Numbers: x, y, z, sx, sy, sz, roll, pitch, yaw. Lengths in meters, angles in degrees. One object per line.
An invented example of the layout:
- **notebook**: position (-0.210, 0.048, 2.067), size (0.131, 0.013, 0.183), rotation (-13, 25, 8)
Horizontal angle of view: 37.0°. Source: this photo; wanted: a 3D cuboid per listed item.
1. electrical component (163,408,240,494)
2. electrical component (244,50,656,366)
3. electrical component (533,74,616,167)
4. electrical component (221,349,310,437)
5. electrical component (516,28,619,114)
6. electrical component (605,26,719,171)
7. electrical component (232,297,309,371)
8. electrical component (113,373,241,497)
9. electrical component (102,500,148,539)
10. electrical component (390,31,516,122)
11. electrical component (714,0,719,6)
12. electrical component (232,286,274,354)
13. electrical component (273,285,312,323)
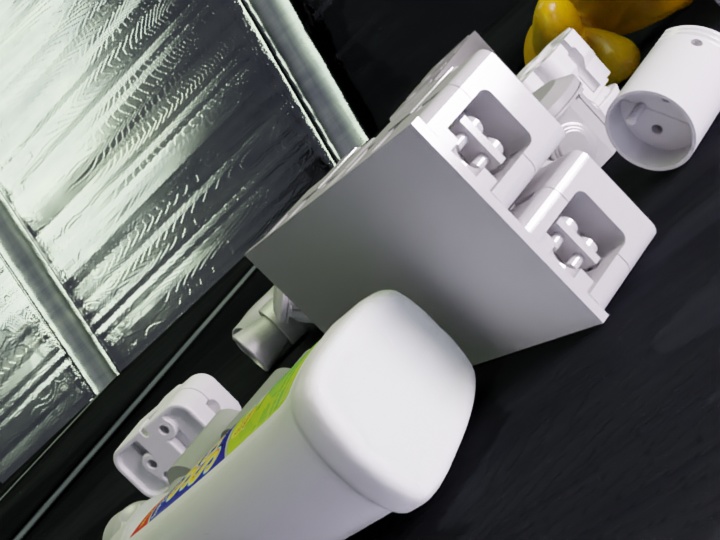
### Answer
- **electrical component**: position (-0.092, 0.126, 0.641), size (0.043, 0.043, 0.081), rotation (-36, 11, 48)
- **electrical component**: position (0.034, -0.014, 0.495), size (0.060, 0.105, 0.186), rotation (-49, 9, -28)
- **electrical component**: position (0.109, -0.072, 0.631), size (0.080, 0.051, 0.080), rotation (-43, 8, 7)
- **electrical component**: position (-0.038, 0.079, 0.617), size (0.081, 0.043, 0.043), rotation (-49, 9, -37)
- **electrical component**: position (0.135, -0.116, 0.709), size (0.058, 0.057, 0.078), rotation (-35, 11, 51)
- **electrical component**: position (0.153, -0.088, 0.512), size (0.081, 0.043, 0.043), rotation (-49, 9, -35)
- **electrical component**: position (-0.079, 0.056, 0.955), size (0.055, 0.045, 0.045), rotation (-46, 8, -12)
- **electrical component**: position (-0.142, 0.129, 0.853), size (0.095, 0.053, 0.059), rotation (-40, 8, 28)
- **electrical component**: position (-0.137, 0.167, 0.660), size (0.043, 0.043, 0.062), rotation (-50, 8, -38)
- **electrical component**: position (0.090, -0.133, 0.920), size (0.062, 0.089, 0.150), rotation (-40, 9, 31)
- **electrical component**: position (0.216, -0.207, 0.664), size (0.061, 0.096, 0.062), rotation (-41, -22, 23)
- **electrical component**: position (-0.090, 0.052, 1.044), size (0.077, 0.043, 0.079), rotation (-49, 9, -33)
- **electrical component**: position (-0.045, 0.006, 0.909), size (0.080, 0.051, 0.080), rotation (-175, 90, -83)
